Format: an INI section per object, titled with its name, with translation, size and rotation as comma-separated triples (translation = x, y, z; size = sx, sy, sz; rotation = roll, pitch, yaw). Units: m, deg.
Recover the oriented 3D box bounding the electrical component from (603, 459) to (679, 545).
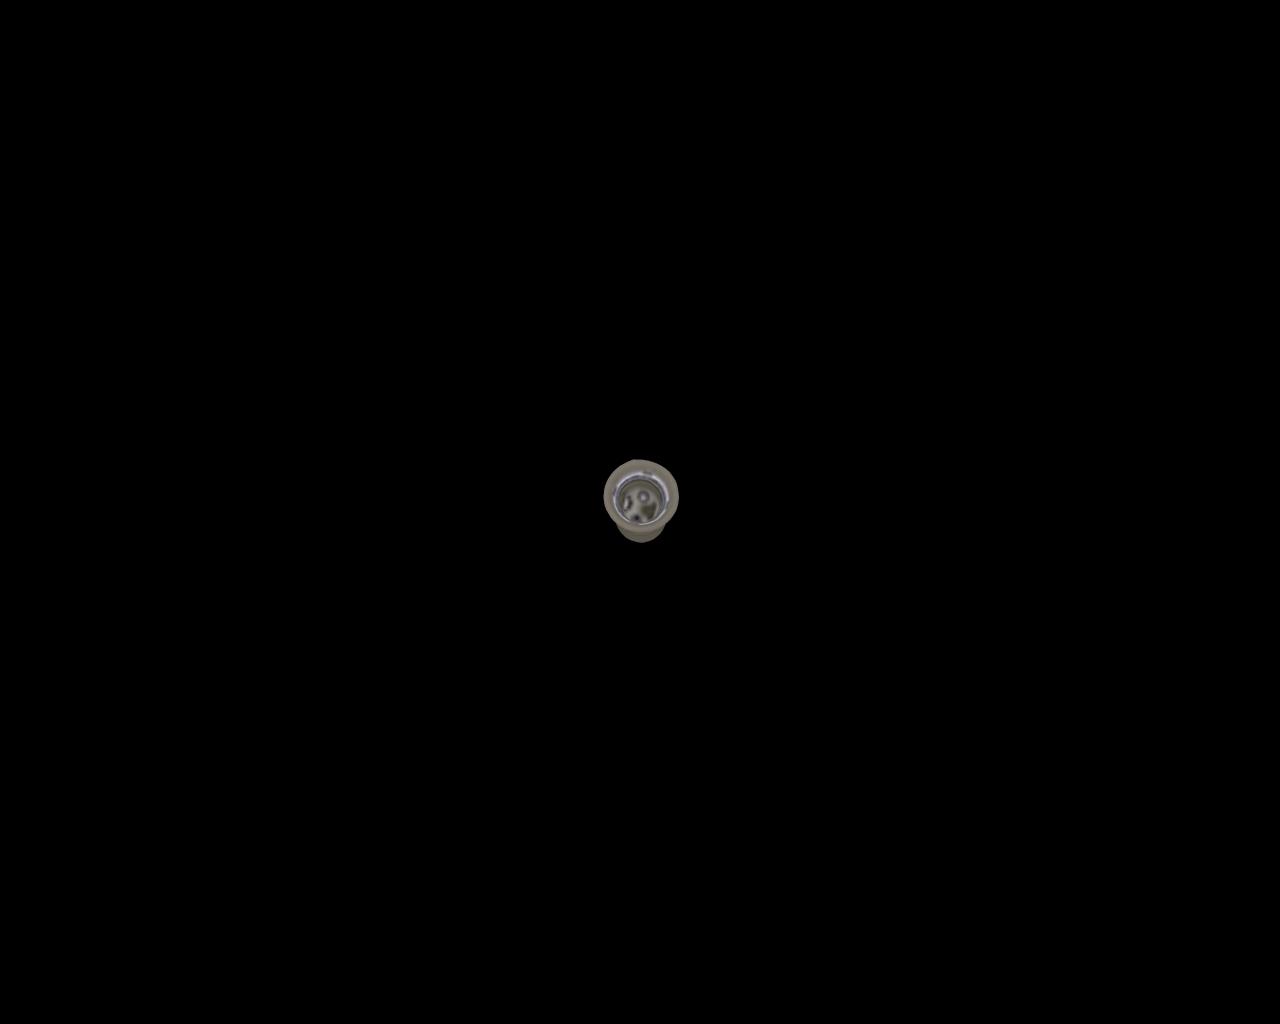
[electrical component]
translation = 0.001, -0.003, 0.650
size = 0.044, 0.044, 0.065
rotation = 0, -13, 0
